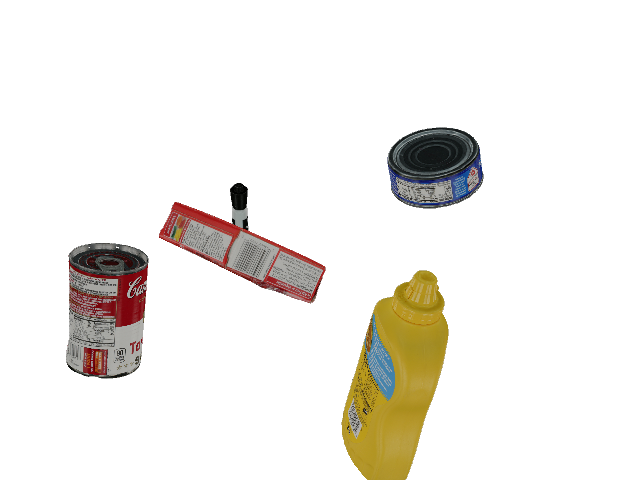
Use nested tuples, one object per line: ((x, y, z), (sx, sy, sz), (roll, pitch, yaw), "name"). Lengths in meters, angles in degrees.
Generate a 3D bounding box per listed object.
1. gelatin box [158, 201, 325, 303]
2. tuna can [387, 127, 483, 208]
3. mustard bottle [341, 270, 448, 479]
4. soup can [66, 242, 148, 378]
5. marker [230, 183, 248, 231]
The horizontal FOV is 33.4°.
((-0.051, 0.009, 0.711), (0.073, 0.030, 0.089), (22, -3, 44), "gelatin box")
((0.105, -0.068, 0.976), (0.086, 0.034, 0.086), (-9, 37, 6), "tuna can")
((0.065, 0.105, 0.885), (0.058, 0.192, 0.096), (2, 36, -15), "mustard bottle")
((-0.188, 0.061, 0.935), (0.068, 0.102, 0.068), (6, 19, -2), "soup can")
((-0.087, -0.012, 1.166), (0.020, 0.121, 0.020), (1, 41, -1), "marker")
